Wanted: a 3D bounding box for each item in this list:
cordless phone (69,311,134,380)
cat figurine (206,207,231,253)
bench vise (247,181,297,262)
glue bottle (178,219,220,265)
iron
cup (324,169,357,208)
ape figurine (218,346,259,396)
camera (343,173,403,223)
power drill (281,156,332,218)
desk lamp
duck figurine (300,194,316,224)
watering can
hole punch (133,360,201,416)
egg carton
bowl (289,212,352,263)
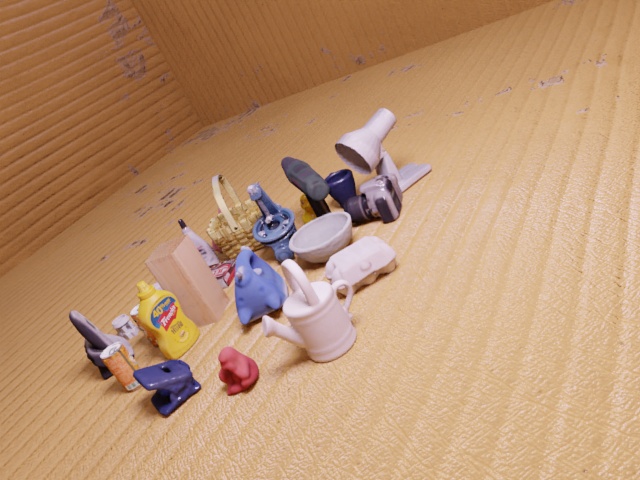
[{"bbox_3d":[-0.543,0.230,1.392,0.094,0.185,0.147,-37,25,-20],"label":"cordless phone"},{"bbox_3d":[-0.297,-0.043,1.774,0.128,0.118,0.067,-41,27,-27],"label":"cat figurine"},{"bbox_3d":[-0.140,-0.064,1.517,0.121,0.220,0.207,-31,24,-8],"label":"bench vise"},{"bbox_3d":[-0.363,0.013,1.660,0.078,0.173,0.037,-33,24,-12],"label":"glue bottle"},{"bbox_3d":[-0.156,0.082,1.333,0.118,0.142,0.258,-26,23,4],"label":"iron"},{"bbox_3d":[0.061,-0.143,1.621,0.092,0.095,0.117,-30,24,-5],"label":"cup"},{"bbox_3d":[-0.160,0.240,1.078,0.076,0.092,0.077,-39,26,-25],"label":"ape figurine"},{"bbox_3d":[0.131,-0.106,1.462,0.136,0.101,0.143,-17,26,23],"label":"camera"},{"bbox_3d":[-0.020,-0.113,1.503,0.076,0.209,0.229,-32,24,-11],"label":"power drill"},{"bbox_3d":[0.164,-0.229,1.535,0.203,0.214,0.117,-37,25,-20],"label":"desk lamp"},{"bbox_3d":[-0.026,-0.096,1.629,0.077,0.086,0.104,-24,24,9],"label":"duck figurine"},{"bbox_3d":[-0.022,0.124,1.037,0.100,0.194,0.173,2,37,49],"label":"watering can"},{"bbox_3d":[-0.310,0.281,1.157,0.101,0.091,0.108,-39,26,-24],"label":"hole punch"},{"bbox_3d":[0.086,0.054,1.222,0.150,0.069,0.107,-31,24,-6],"label":"egg carton"},{"bbox_3d":[0.013,0.005,1.394,0.167,0.075,0.167,-23,24,11],"label":"bowl"}]
